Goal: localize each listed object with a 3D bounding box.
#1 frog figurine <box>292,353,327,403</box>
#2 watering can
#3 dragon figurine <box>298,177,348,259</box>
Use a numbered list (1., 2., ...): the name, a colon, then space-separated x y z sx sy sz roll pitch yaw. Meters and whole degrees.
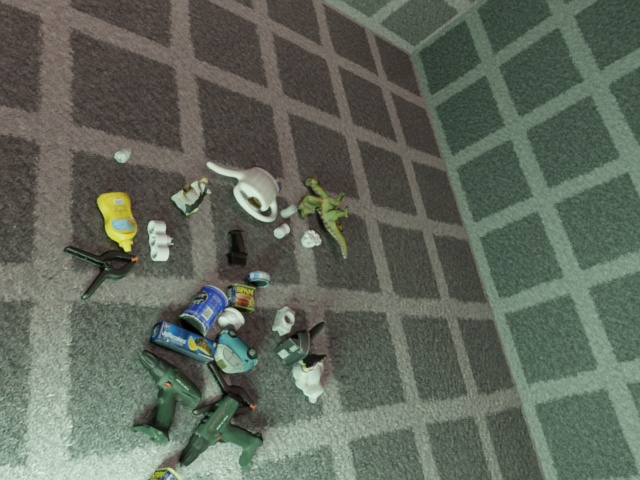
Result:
1. frog figurine: -0.036 0.502 1.881 0.139 0.123 0.157 -42 136 -59
2. watering can: -0.281 -0.228 2.055 0.344 0.102 0.229 47 40 -15
3. dragon figurine: 0.007 -0.117 2.321 0.242 0.120 0.419 8 57 -24
